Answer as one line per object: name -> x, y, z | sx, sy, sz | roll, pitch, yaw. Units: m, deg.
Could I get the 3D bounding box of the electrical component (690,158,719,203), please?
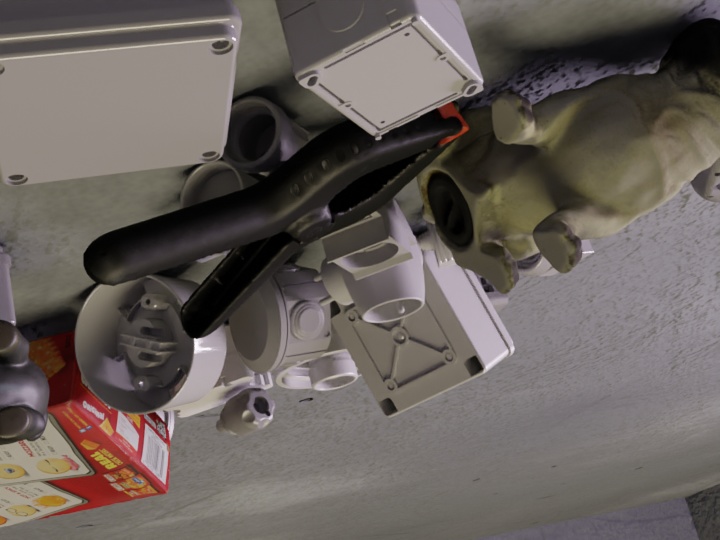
electrical component -> 0.275, -0.086, 0.754 | 0.079, 0.043, 0.077 | -17, 159, 5

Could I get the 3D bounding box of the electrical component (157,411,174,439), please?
electrical component -> -0.209, 0.136, 0.954 | 0.080, 0.080, 0.051 | -24, 152, 24

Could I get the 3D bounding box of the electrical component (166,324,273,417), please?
electrical component -> -0.126, 0.080, 0.898 | 0.089, 0.055, 0.050 | -20, 158, 15

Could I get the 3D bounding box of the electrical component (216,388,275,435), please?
electrical component -> -0.098, 0.120, 0.887 | 0.035, 0.035, 0.061 | 4, 155, -40

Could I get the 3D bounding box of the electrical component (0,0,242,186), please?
electrical component -> -0.113, -0.090, 0.471 | 0.109, 0.056, 0.108 | -9, 158, -15

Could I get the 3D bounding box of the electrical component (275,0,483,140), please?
electrical component -> 0.012, -0.109, 0.499 | 0.062, 0.061, 0.096 | -23, 158, 21

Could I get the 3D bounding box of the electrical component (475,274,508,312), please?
electrical component -> 0.074, 0.025, 0.895 | 0.056, 0.050, 0.089 | -6, 158, -23

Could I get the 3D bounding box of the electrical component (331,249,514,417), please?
electrical component -> 0.044, 0.043, 0.829 | 0.109, 0.108, 0.056 | -31, 178, 37

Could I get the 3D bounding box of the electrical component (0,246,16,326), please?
electrical component -> -0.284, 0.028, 0.659 | 0.109, 0.056, 0.109 | 5, 152, -41

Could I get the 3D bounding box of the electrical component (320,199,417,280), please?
electrical component -> 0.000, -0.034, 0.679 | 0.042, 0.063, 0.081 | -20, 158, 17

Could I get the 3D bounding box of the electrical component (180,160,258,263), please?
electrical component -> -0.087, -0.029, 0.664 | 0.079, 0.043, 0.077 | -21, 158, 19

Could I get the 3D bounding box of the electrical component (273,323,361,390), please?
electrical component -> -0.028, 0.069, 0.928 | 0.108, 0.060, 0.108 | -13, 159, -5

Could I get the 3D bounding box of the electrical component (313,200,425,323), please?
electrical component -> 0.000, 0.000, 0.747 | 0.079, 0.077, 0.044 | -27, 156, 30

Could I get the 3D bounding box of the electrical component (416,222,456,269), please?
electrical component -> 0.080, -0.029, 0.773 | 0.081, 0.043, 0.043 | -15, 159, 1

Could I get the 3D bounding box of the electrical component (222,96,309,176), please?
electrical component -> -0.050, -0.070, 0.590 | 0.040, 0.040, 0.046 | -22, 163, 20

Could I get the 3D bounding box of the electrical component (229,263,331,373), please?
electrical component -> -0.060, 0.033, 0.791 | 0.051, 0.080, 0.080 | -7, 158, -34

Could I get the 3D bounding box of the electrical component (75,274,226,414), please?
electrical component -> -0.145, 0.051, 0.758 | 0.099, 0.099, 0.064 | -30, 161, 35

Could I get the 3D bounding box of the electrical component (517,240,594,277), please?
electrical component -> 0.143, -0.020, 0.836 | 0.055, 0.048, 0.066 | -4, 158, -45
